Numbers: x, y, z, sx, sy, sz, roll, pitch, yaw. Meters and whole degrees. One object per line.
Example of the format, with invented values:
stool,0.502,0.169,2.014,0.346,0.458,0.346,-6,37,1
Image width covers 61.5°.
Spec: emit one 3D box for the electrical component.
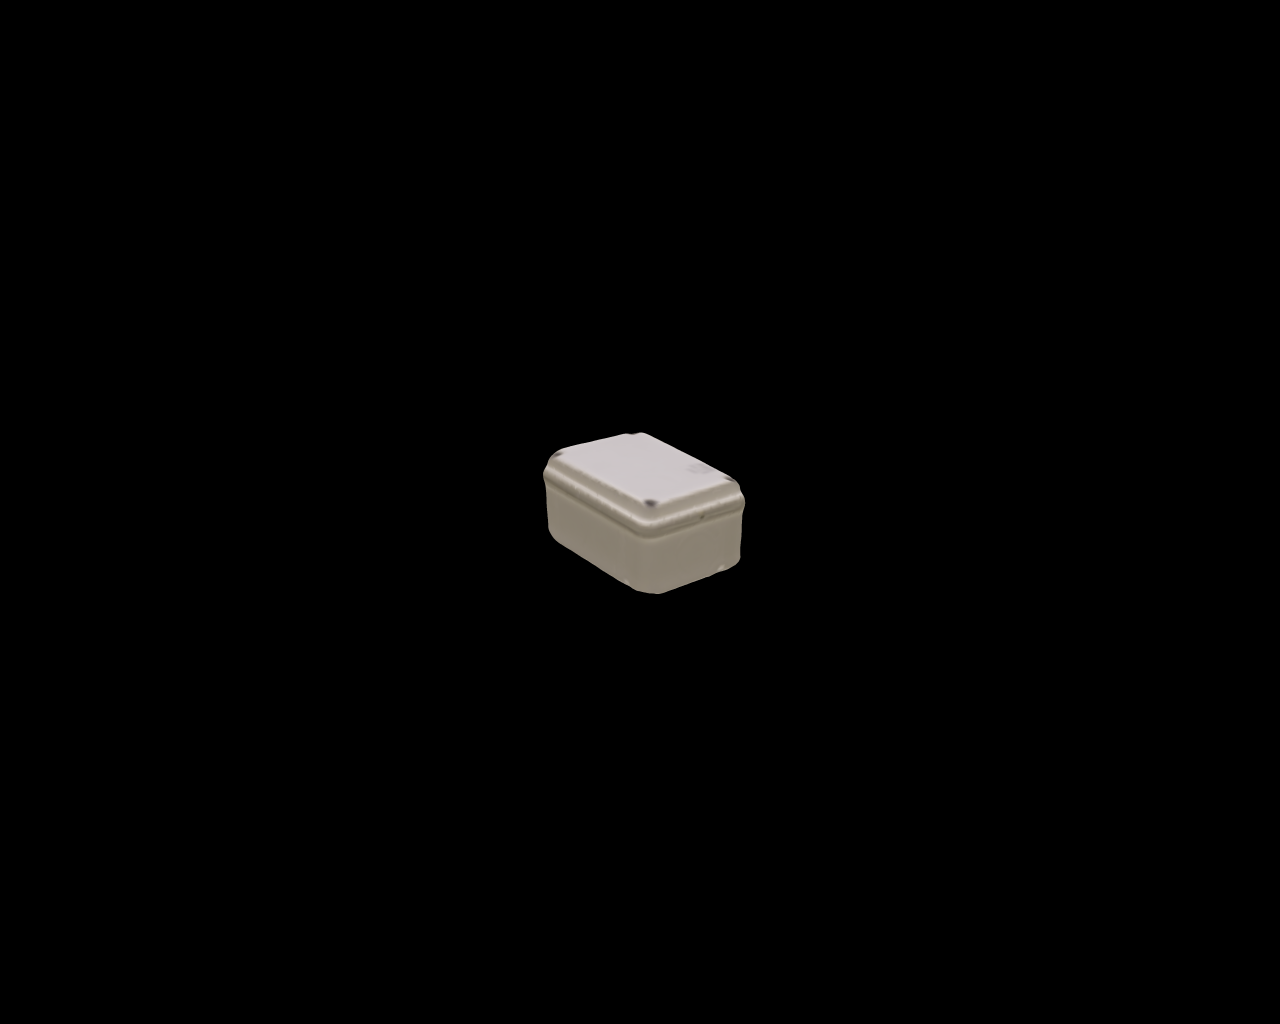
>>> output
electrical component,0.001,-0.003,0.650,0.078,0.057,0.113,-17,29,-32
